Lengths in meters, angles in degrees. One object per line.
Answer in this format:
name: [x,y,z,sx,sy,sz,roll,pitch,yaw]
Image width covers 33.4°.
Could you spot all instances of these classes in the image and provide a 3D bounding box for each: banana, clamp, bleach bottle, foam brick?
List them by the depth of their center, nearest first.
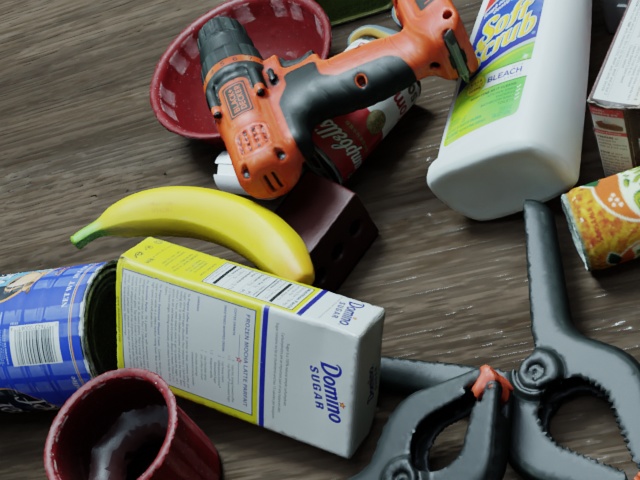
clamp: [0.057,0.152,0.609,0.171,0.039,0.120,-48,56,9]
clamp: [0.137,0.075,0.640,0.164,0.036,0.210,-49,50,-3]
banana: [-0.078,-0.005,0.740,0.198,0.037,0.069,8,59,30]
foam brick: [-0.005,0.001,0.759,0.051,0.053,0.078,24,70,37]
bleach bottle: [0.145,-0.141,0.763,0.103,0.068,0.250,-22,45,45]

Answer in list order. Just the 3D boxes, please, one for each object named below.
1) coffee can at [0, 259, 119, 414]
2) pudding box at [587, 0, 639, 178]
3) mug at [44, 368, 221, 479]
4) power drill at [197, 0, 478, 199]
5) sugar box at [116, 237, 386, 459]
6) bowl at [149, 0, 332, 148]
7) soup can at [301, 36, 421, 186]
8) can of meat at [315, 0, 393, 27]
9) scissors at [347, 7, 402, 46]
coffee can: [-0.200,0.072,0.766,0.140,0.102,0.102,-7,53,21]
pudding box: [0.216,-0.103,0.705,0.039,0.090,0.113,9,60,30]
mug: [-0.114,0.151,0.678,0.093,0.081,0.117,-19,49,12]
power drill: [0.005,-0.131,0.760,0.188,0.057,0.184,-28,49,8]
sugar box: [-0.048,0.066,0.684,0.176,0.093,0.048,16,29,20]
bowl: [-0.057,-0.130,0.882,0.162,0.055,0.162,-13,51,17]
soup can: [0.021,-0.096,0.809,0.069,0.068,0.102,28,70,38]
can of meat: [0.017,-0.236,0.927,0.102,0.057,0.084,-13,53,17]
scissors: [0.113,-0.154,0.844,0.202,0.016,0.096,18,65,35]
